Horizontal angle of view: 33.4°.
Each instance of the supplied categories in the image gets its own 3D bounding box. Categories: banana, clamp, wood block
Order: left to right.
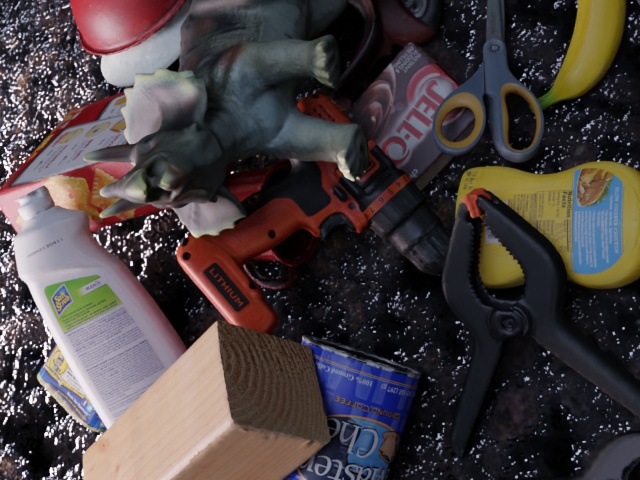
[{"bbox_3d":[-0.095,0.163,0.833,0.206,0.090,0.090,-44,42,33],"label":"wood block"},{"bbox_3d":[0.140,0.066,0.807,0.165,0.036,0.210,-24,94,26],"label":"clamp"},{"bbox_3d":[0.209,-0.198,0.848,0.070,0.037,0.198,5,91,12],"label":"banana"},{"bbox_3d":[0.206,0.187,0.779,0.171,0.039,0.120,-46,67,10],"label":"clamp"}]

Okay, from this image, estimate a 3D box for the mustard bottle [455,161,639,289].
[{"bbox_3d":[0.201,-0.011,0.813,0.192,0.058,0.096,-1,80,30],"label":"mustard bottle"}]

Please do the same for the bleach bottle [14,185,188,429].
[{"bbox_3d":[-0.185,0.065,0.934,0.102,0.068,0.251,-28,99,-2],"label":"bleach bottle"}]

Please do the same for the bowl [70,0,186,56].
[{"bbox_3d":[-0.196,-0.265,1.069,0.162,0.055,0.162,-20,49,24],"label":"bowl"}]

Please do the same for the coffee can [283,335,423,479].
[{"bbox_3d":[0.013,0.158,0.858,0.103,0.102,0.140,17,88,31],"label":"coffee can"}]

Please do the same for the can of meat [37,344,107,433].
[{"bbox_3d":[-0.213,0.123,1.023,0.102,0.057,0.084,38,100,30],"label":"can of meat"}]

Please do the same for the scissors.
[{"bbox_3d":[0.126,-0.144,0.874,0.096,0.016,0.202,-15,59,5],"label":"scissors"}]

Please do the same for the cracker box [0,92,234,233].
[{"bbox_3d":[-0.170,-0.082,0.988,0.214,0.072,0.164,-13,30,27],"label":"cracker box"}]

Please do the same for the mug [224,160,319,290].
[{"bbox_3d":[-0.054,-0.010,0.950,0.082,0.093,0.117,-4,113,34],"label":"mug"}]

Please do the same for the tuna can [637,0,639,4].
[{"bbox_3d":[0.285,-0.204,0.820,0.086,0.033,0.086,-7,76,28],"label":"tuna can"}]

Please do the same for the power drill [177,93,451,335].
[{"bbox_3d":[-0.006,0.001,0.856,0.187,0.057,0.184,-42,83,-10],"label":"power drill"}]

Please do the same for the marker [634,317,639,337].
[{"bbox_3d":[0.279,0.093,0.768,0.121,0.020,0.020,39,99,31],"label":"marker"}]

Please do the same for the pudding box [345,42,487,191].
[{"bbox_3d":[0.075,-0.097,0.909,0.113,0.039,0.090,-48,70,14],"label":"pudding box"}]
